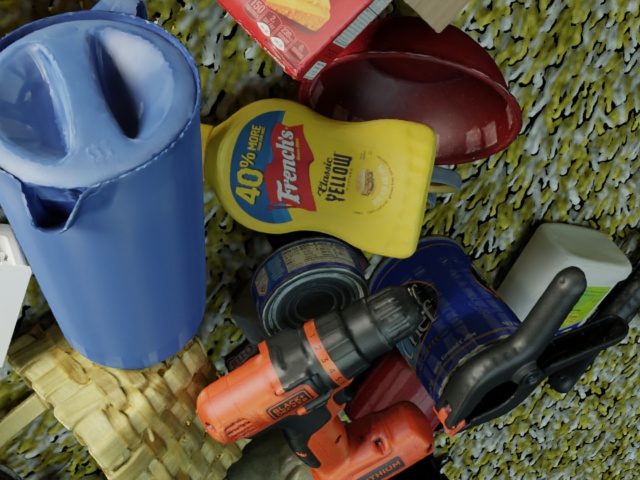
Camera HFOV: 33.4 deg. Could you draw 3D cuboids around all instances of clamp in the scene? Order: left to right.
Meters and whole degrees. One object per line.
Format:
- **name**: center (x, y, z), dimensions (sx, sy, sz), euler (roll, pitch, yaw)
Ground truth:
- **clamp**: center (0.159, 0.089, 0.839), dimensions (0.171, 0.039, 0.120), euler (-36, 134, 2)
- **clamp**: center (0.293, 0.072, 1.065), dimensions (0.210, 0.036, 0.164), euler (-52, 171, 11)

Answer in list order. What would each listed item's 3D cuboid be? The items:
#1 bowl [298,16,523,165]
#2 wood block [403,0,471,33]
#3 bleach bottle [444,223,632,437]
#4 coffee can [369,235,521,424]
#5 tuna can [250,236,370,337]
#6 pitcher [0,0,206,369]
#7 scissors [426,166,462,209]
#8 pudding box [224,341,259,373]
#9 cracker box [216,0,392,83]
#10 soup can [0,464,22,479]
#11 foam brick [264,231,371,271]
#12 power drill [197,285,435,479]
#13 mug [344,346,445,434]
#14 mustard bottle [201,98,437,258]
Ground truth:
- **bowl**: center (0.068, -0.113, 0.772), dimensions (0.162, 0.055, 0.162), euler (9, 158, 3)
- **wood block**: center (0.104, -0.250, 0.684), dimensions (0.206, 0.091, 0.090), euler (-46, 134, 13)
- **bleach bottle**: center (0.196, 0.100, 1.058), dimensions (0.102, 0.068, 0.251), euler (7, 125, -34)
- **coffee can**: center (0.116, 0.077, 0.935), dimensions (0.102, 0.140, 0.103), euler (-15, 133, -18)
- **tuna can**: center (-0.007, 0.040, 0.796), dimensions (0.086, 0.034, 0.086), euler (-11, 135, -11)
- **pitcher**: center (-0.133, -0.026, 0.693), dimensions (0.149, 0.145, 0.243), euler (-34, 153, -22)
- **scissors**: center (0.027, -0.054, 0.826), dimensions (0.201, 0.016, 0.096), euler (14, 163, -39)
- **pudding box**: center (-0.015, 0.103, 0.956), dimensions (0.113, 0.039, 0.090), euler (-39, 138, 10)
- **cracker box**: center (0.008, -0.221, 0.605), dimensions (0.214, 0.072, 0.164), euler (-44, 90, 12)
- **soup can**: center (-0.292, 0.246, 0.899), dimensions (0.068, 0.068, 0.102), euler (5, 124, -33)
- **foam brick**: center (-0.006, 0.001, 0.846), dimensions (0.053, 0.078, 0.051), euler (-40, 133, 6)
- **power drill**: center (0.022, 0.123, 0.826), dimensions (0.184, 0.057, 0.187), euler (-29, 137, 9)
- **mug**: center (0.090, 0.153, 1.021), dimensions (0.117, 0.093, 0.081), euler (26, 107, -33)
- **mustard bottle**: center (-0.018, -0.050, 0.762), dimensions (0.191, 0.058, 0.096), euler (11, 95, 7)
